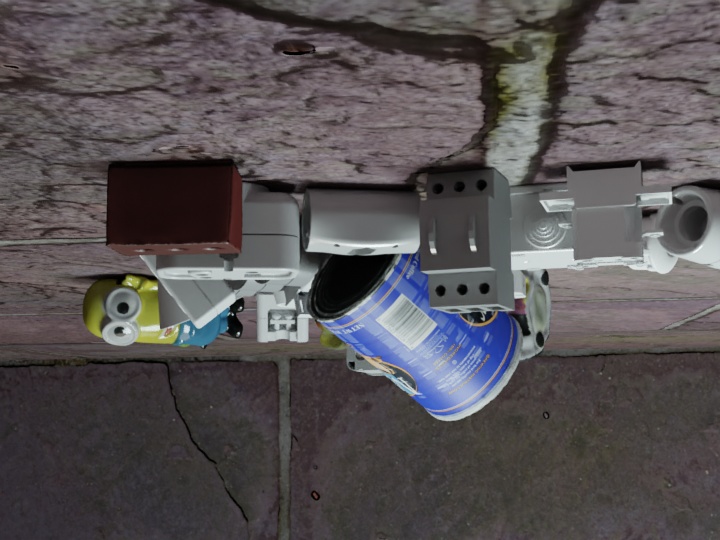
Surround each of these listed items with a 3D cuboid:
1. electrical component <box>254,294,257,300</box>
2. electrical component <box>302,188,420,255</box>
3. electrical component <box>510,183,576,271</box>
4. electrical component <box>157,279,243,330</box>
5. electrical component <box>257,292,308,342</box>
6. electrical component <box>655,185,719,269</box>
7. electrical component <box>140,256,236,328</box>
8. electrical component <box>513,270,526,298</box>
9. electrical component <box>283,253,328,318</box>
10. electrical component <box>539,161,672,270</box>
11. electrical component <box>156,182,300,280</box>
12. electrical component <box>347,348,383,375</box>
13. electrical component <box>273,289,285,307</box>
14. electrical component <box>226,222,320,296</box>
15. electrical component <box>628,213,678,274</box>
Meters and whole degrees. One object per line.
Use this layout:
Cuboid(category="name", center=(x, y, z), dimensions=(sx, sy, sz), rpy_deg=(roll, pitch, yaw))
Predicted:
Cuboid(category="electrical component", center=(-0.098, 0.024, 1.214), dimensions=(0.035, 0.035, 0.061), rpy_deg=(-2, 175, 8))
Cuboid(category="electrical component", center=(-0.003, -0.032, 0.758), dimensions=(0.077, 0.043, 0.079), rpy_deg=(1, 173, -11))
Cuboid(category="electrical component", center=(0.120, -0.028, 0.776), dimensions=(0.100, 0.048, 0.100), rpy_deg=(-3, 172, 18))
Cuboid(category="electrical component", center=(-0.141, 0.016, 0.997), dimensions=(0.099, 0.064, 0.099), rpy_deg=(-9, -177, 0))
Cuboid(category="electrical component", center=(-0.076, 0.031, 1.062), dimensions=(0.050, 0.055, 0.089), rpy_deg=(0, -167, -3))
Cuboid(category="electrical component", center=(0.241, -0.031, 0.750), dimensions=(0.047, 0.055, 0.055), rpy_deg=(9, 169, -34))
Cuboid(category="electrical component", center=(-0.120, -0.012, 0.819), dimensions=(0.076, 0.083, 0.047), rpy_deg=(-38, 178, -9))
Cuboid(category="electrical component", center=(0.112, -0.006, 0.913), dimensions=(0.058, 0.057, 0.078), rpy_deg=(-3, 172, 15))
Cuboid(category="electrical component", center=(0.000, 0.000, 0.915), dimensions=(0.121, 0.078, 0.063), rpy_deg=(4, 149, -32))
Cuboid(category="electrical component", center=(0.158, -0.033, 0.686), dimensions=(0.081, 0.063, 0.042), rpy_deg=(-3, 171, 17))
Cuboid(category="electrical component", center=(-0.090, -0.026, 0.732), dimensions=(0.095, 0.059, 0.054), rpy_deg=(0, 172, -8))
Cuboid(category="electrical component", center=(0.032, 0.056, 1.168), dimensions=(0.078, 0.113, 0.057), rpy_deg=(-5, 169, 28))
Cuboid(category="electrical component", center=(-0.055, 0.005, 0.985), dimensions=(0.066, 0.055, 0.048), rpy_deg=(-3, 172, 19))
Cuboid(category="electrical component", center=(-0.100, -0.009, 0.884), dimensions=(0.074, 0.052, 0.138), rpy_deg=(4, 171, -35))
Cuboid(category="electrical component", center=(0.221, -0.022, 0.860), dimensions=(0.062, 0.048, 0.048), rpy_deg=(2, 176, 43))
